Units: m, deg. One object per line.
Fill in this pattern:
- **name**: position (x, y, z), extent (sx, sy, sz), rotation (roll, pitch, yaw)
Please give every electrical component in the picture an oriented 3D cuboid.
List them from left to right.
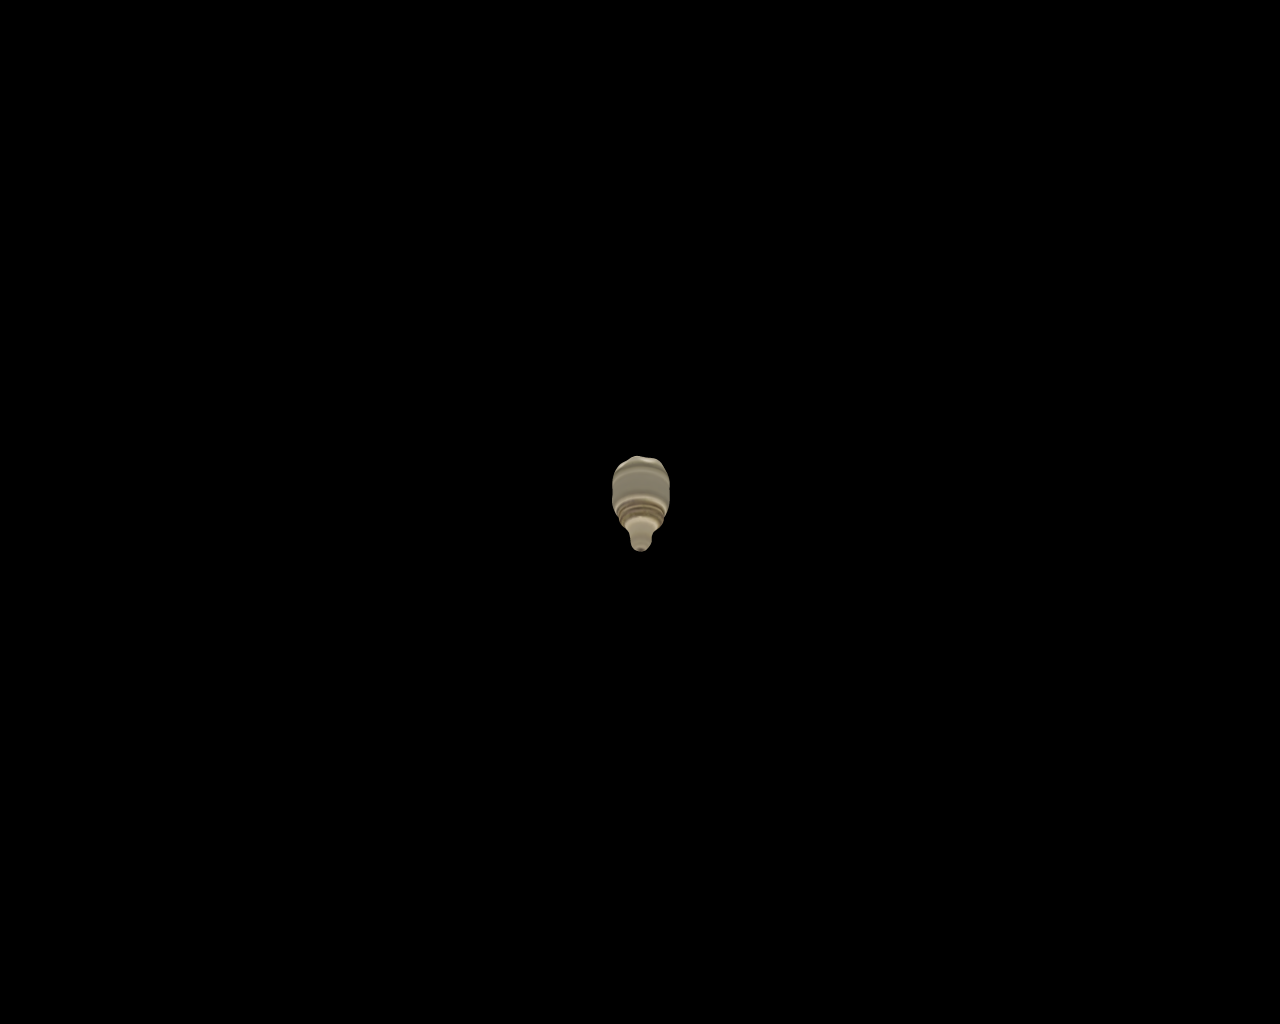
- **electrical component**: position (0.001, -0.003, 0.650), extent (0.035, 0.061, 0.035), rotation (0, -34, 0)
